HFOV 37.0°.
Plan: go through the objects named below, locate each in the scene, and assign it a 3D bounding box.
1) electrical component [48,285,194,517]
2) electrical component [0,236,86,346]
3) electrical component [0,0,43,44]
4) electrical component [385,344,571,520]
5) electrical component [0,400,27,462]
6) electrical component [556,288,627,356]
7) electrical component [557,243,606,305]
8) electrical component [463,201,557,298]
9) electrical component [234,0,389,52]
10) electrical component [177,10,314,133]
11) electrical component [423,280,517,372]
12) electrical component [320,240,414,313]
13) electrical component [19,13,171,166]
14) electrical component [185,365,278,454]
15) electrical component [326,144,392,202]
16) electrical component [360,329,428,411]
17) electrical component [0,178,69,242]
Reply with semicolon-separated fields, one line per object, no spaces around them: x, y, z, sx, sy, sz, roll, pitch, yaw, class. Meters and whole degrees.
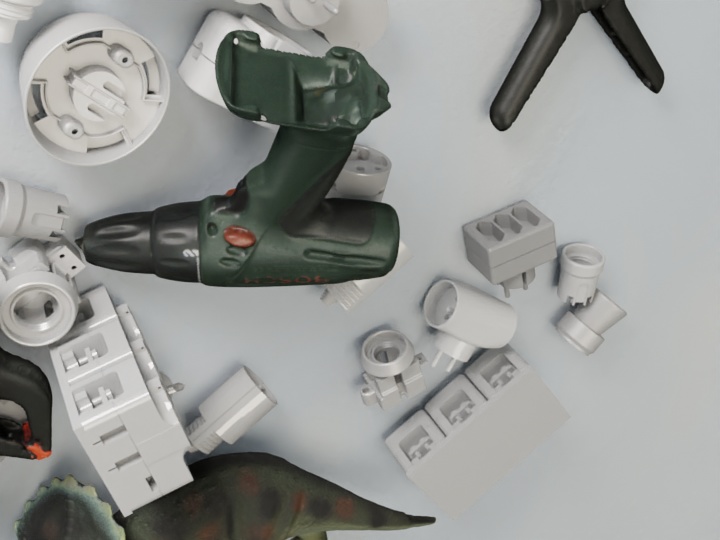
-0.174;0.088;0.779;0.062;0.150;0.089;-26;127;-10;electrical component
-0.232;0.018;0.764;0.078;0.057;0.058;-38;125;1;electrical component
-0.219;-0.173;0.669;0.043;0.043;0.062;8;115;-31;electrical component
0.109;0.148;1.016;0.150;0.061;0.089;-41;128;0;electrical component
-0.295;0.105;0.791;0.100;0.048;0.099;-40;128;-1;electrical component
0.220;0.048;1.025;0.045;0.045;0.055;33;100;-37;electrical component
0.203;0.005;0.994;0.040;0.040;0.046;-11;127;-21;electrical component
0.134;-0.009;0.945;0.066;0.047;0.076;-23;126;-14;electrical component
-0.037;-0.189;0.733;0.138;0.073;0.052;19;108;-34;electrical component
-0.071;-0.140;0.758;0.095;0.053;0.059;23;106;-35;electrical component
0.090;0.055;0.960;0.077;0.043;0.079;21;103;-37;electrical component
0.000;0.000;0.884;0.081;0.043;0.043;-42;128;1;electrical component
-0.176;-0.119;0.710;0.099;0.064;0.099;-13;123;-21;electrical component
-0.113;0.123;0.898;0.081;0.043;0.043;-41;128;0;electrical component
-0.007;-0.066;0.836;0.055;0.055;0.047;-3;123;-26;electrical component
0.027;0.085;0.948;0.066;0.048;0.055;-26;134;-11;electrical component
-0.230;-0.040;0.745;0.046;0.040;0.040;11;112;-38;electrical component
